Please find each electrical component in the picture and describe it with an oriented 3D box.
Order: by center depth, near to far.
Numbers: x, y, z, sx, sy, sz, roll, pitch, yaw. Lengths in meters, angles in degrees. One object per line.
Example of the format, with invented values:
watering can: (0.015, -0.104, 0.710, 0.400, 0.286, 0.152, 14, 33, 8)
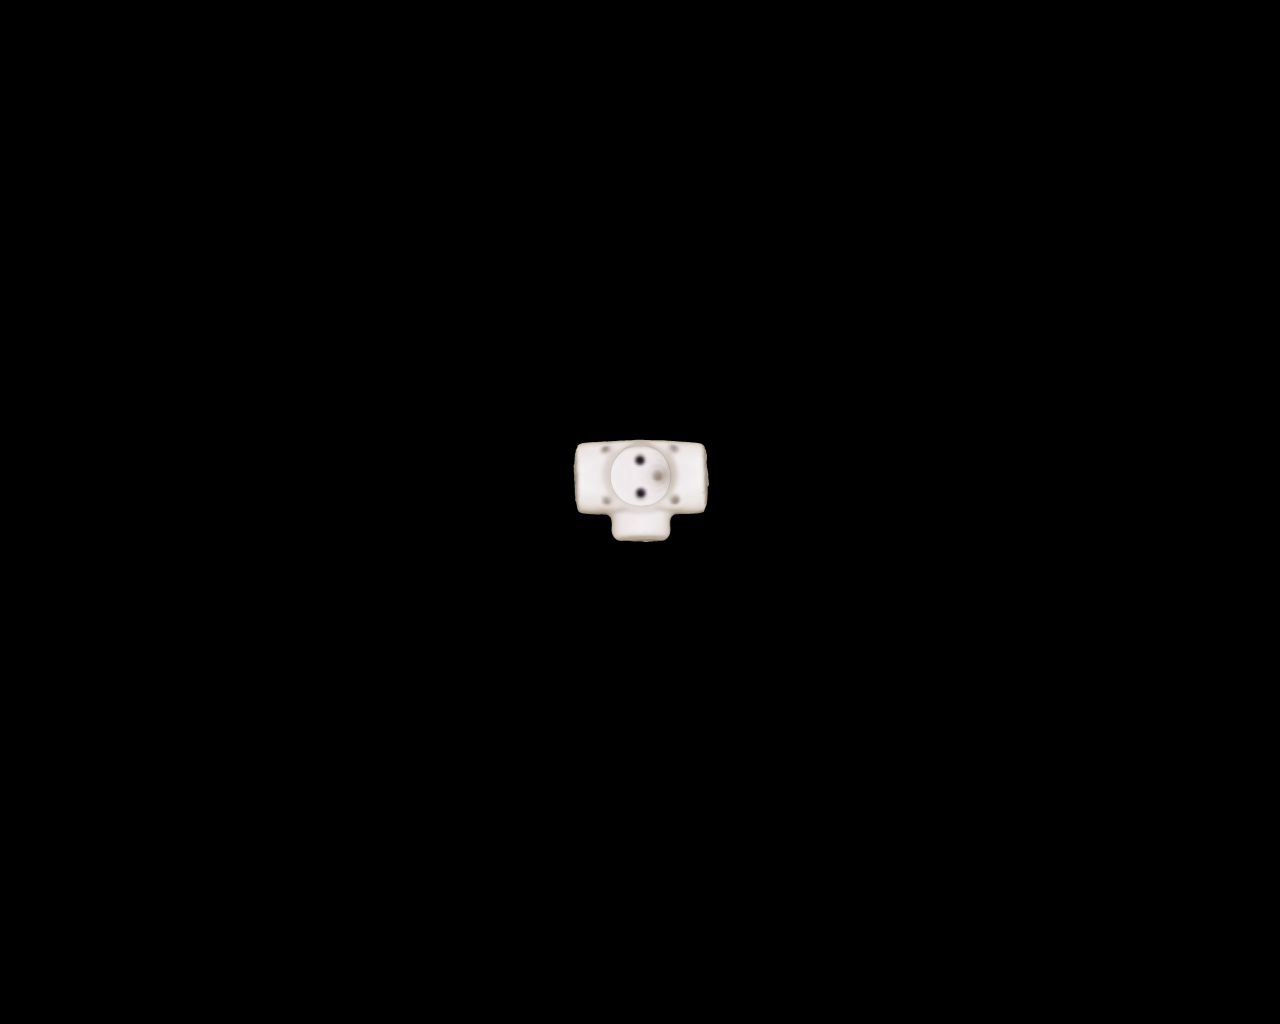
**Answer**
electrical component: (0.001, -0.003, 0.650, 0.077, 0.079, 0.044, 0, -4, 0)
